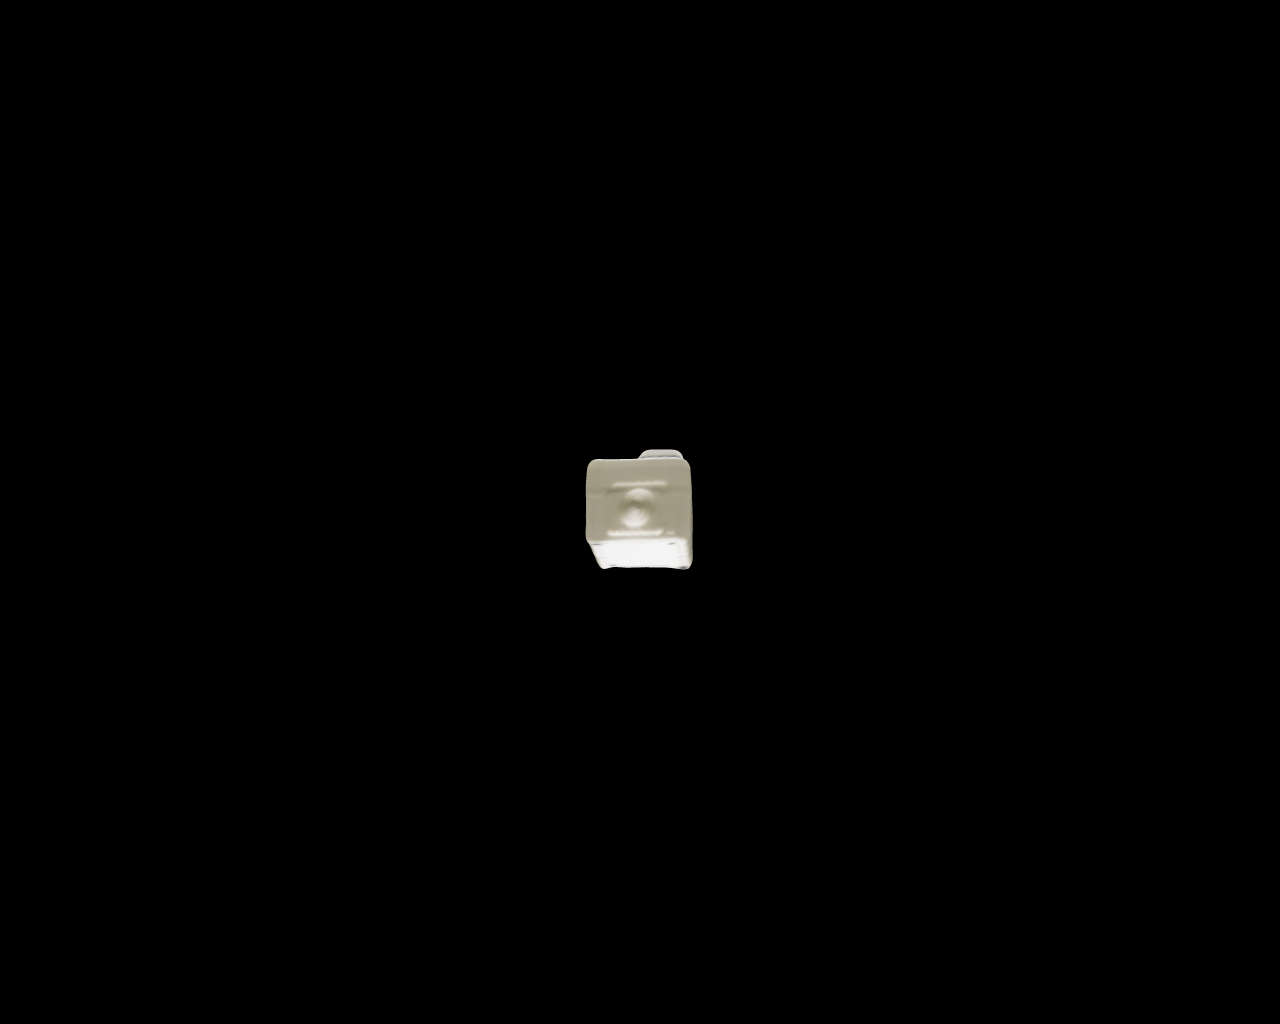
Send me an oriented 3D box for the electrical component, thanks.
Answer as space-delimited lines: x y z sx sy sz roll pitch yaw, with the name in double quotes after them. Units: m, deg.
0.001 -0.003 0.650 0.062 0.061 0.096 -1 -15 4 "electrical component"
